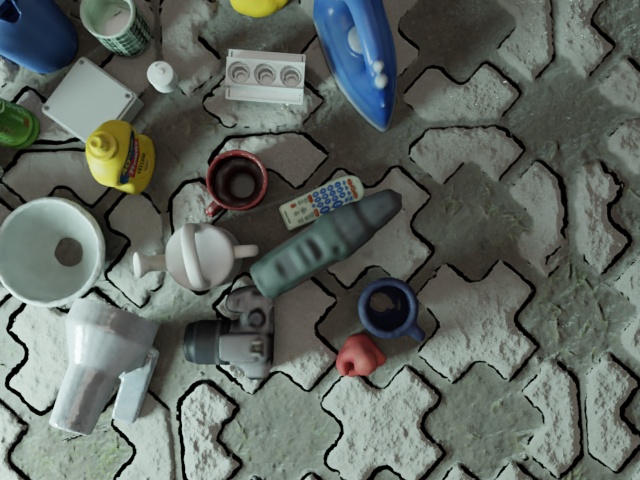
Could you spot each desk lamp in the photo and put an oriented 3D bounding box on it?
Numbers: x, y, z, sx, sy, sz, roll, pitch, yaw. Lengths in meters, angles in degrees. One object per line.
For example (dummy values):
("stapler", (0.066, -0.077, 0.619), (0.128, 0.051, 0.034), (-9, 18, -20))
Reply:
("desk lamp", (-0.303, 0.182, 0.822), (0.118, 0.213, 0.203), (17, 88, -1))

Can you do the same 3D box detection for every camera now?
("camera", (-0.139, 0.143, 0.885), (0.137, 0.100, 0.143), (0, 88, -1))

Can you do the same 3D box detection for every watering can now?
("watering can", (-0.181, 0.028, 0.841), (0.173, 0.194, 0.101), (-30, 89, -2))

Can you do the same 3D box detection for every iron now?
("iron", (0.070, -0.304, 0.886), (0.118, 0.141, 0.258), (-18, 89, -2))

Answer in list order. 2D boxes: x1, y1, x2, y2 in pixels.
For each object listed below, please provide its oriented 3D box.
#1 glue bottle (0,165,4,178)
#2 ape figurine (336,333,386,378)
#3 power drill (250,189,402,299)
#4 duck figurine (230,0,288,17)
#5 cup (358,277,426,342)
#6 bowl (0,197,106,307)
("glue bottle", (-0.541, -0.130, 0.846), (0.037, 0.173, 0.078), (-42, 89, -2))
("ape figurine", (0.066, 0.186, 0.894), (0.078, 0.092, 0.076), (6, 88, -1))
("power drill", (0.008, 0.003, 0.840), (0.229, 0.208, 0.075), (-33, 89, -2))
("duck figurine", (-0.097, -0.409, 0.912), (0.104, 0.086, 0.077), (-10, 88, -2))
("cup", (0.112, 0.111, 0.896), (0.118, 0.095, 0.092), (40, 88, 0))
("bowl", (-0.408, 0.020, 0.894), (0.167, 0.074, 0.167), (0, 88, -2))
